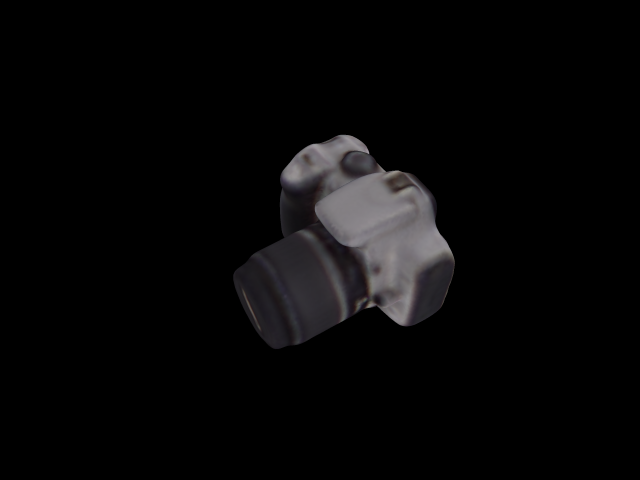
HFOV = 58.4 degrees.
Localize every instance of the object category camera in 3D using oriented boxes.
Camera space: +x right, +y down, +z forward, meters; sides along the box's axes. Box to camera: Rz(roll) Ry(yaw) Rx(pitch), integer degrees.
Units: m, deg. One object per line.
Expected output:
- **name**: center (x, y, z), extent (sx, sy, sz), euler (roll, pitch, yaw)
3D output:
- **camera**: center (0.004, 0.001, 0.400), extent (0.137, 0.101, 0.143), euler (-27, 57, -19)
